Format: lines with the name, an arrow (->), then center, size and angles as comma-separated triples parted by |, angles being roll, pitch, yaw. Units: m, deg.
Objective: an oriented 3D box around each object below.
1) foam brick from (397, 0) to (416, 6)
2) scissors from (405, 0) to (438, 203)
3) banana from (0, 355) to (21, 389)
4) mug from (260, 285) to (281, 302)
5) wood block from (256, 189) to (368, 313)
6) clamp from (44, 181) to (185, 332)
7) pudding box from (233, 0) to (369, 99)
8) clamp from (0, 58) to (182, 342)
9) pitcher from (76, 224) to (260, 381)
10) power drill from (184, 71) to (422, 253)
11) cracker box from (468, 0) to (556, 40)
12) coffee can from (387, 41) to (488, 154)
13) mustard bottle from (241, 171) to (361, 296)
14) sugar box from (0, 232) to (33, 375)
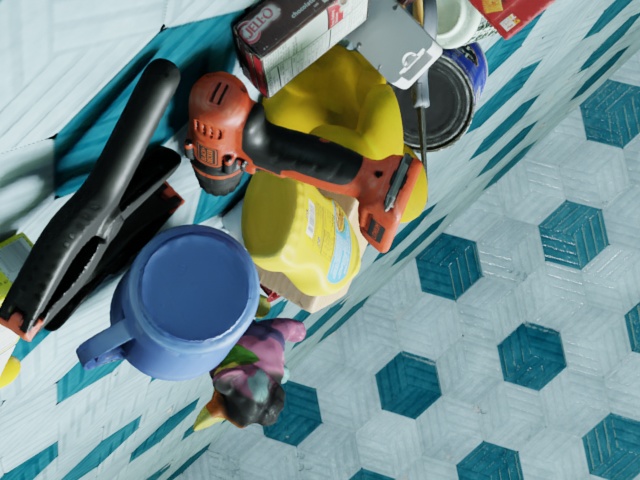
foam brick -> 0.082, -0.237, 0.859 | 0.052, 0.051, 0.078 | -33, 167, -42
scissors -> 0.093, -0.141, 0.953 | 0.016, 0.202, 0.096 | -5, 171, -10
banana -> -0.328, 0.136, 0.924 | 0.070, 0.037, 0.197 | -27, -179, 41
mug -> -0.049, 0.010, 1.328 | 0.117, 0.081, 0.093 | -47, 170, 28
wood block -> 0.010, -0.039, 1.136 | 0.090, 0.091, 0.206 | -24, 141, -60
clamp -> -0.188, 0.013, 0.913 | 0.171, 0.039, 0.120 | -47, -177, -4
pudding box -> -0.013, -0.169, 0.826 | 0.113, 0.039, 0.090 | -39, 171, -7
clamp -> -0.158, -0.025, 0.759 | 0.209, 0.036, 0.165 | -57, 174, -26
pitcher -> -0.133, 0.063, 0.971 | 0.243, 0.145, 0.149 | 139, -30, -75
power drill -> -0.020, -0.053, 0.860 | 0.184, 0.187, 0.057 | 104, 7, -73
cracker box -> 0.235, -0.297, 0.952 | 0.213, 0.072, 0.164 | -52, -170, -35
coffee can -> 0.113, -0.156, 1.085 | 0.103, 0.103, 0.140 | -47, -175, 25
mustard bottle -> -0.007, 0.001, 1.018 | 0.058, 0.096, 0.191 | -6, 160, 24
sugar box -> -0.275, 0.074, 0.825 | 0.093, 0.048, 0.176 | -34, 170, -45
